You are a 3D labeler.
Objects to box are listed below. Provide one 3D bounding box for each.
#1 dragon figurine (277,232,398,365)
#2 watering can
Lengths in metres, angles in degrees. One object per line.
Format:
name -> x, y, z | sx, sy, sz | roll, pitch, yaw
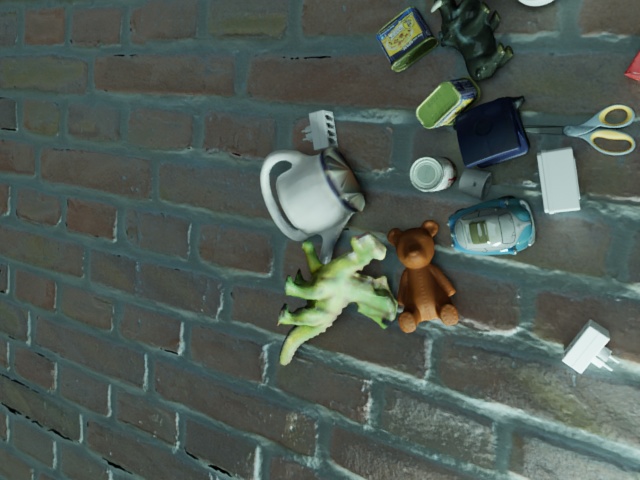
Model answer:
dragon figurine -> 0.044, 0.143, 1.115 | 0.243, 0.125, 0.401 | 13, 122, 7
watering can -> 0.003, -0.058, 1.144 | 0.222, 0.105, 0.347 | -27, 95, 29
